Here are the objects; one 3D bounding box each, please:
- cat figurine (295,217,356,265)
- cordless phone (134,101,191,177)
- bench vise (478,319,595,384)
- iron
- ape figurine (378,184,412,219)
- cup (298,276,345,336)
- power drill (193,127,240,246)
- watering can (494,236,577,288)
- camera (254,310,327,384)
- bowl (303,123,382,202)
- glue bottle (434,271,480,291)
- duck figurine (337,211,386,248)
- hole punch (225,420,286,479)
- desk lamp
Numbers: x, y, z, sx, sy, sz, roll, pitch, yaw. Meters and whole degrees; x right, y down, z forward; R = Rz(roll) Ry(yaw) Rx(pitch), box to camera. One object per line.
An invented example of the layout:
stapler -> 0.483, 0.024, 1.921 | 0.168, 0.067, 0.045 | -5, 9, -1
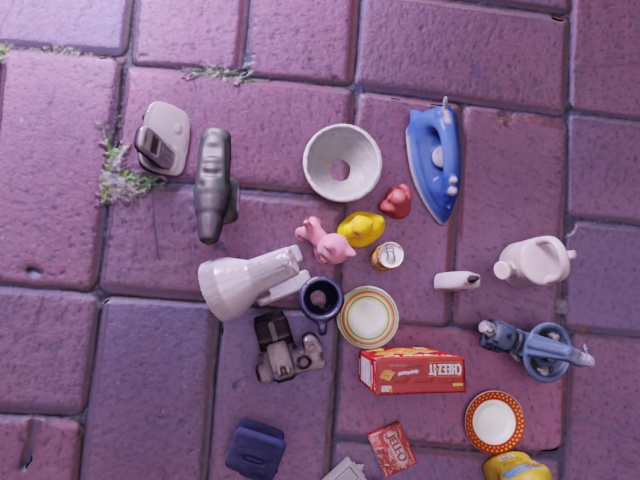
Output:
cat figurine -> 0.011, 0.004, 1.172 | 0.128, 0.117, 0.067 | 45, 82, 2
cordless phone -> -0.319, -0.213, 1.136 | 0.094, 0.185, 0.148 | 5, 82, -4
bench vise -> 0.422, 0.221, 1.129 | 0.207, 0.219, 0.121 | 4, 82, -4
iron -> 0.260, -0.167, 1.202 | 0.118, 0.141, 0.258 | -7, 84, -5
ape figurine -> 0.163, -0.084, 1.209 | 0.078, 0.092, 0.076 | -21, 85, -7
cup -> 0.001, 0.134, 1.166 | 0.091, 0.095, 0.118 | -3, 83, -5
power drill -> -0.202, -0.092, 1.119 | 0.075, 0.208, 0.230 | 0, 83, -4
watering can -> 0.441, 0.048, 1.165 | 0.173, 0.194, 0.101 | -34, 87, -8
camera -> -0.070, 0.208, 1.148 | 0.143, 0.100, 0.137 | -16, 85, -7
bowl -> 0.045, -0.156, 1.216 | 0.167, 0.074, 0.167 | 1, 83, -5
glue bottle -> 0.288, 0.083, 1.158 | 0.078, 0.173, 0.037 | 2, 83, -4
duck figurine -> 0.090, -0.027, 1.198 | 0.104, 0.086, 0.077 | -17, 85, -7
hole punch -> -0.124, 0.418, 1.122 | 0.108, 0.091, 0.101 | 19, 82, -2
desk lamp -> -0.119, 0.071, 1.104 | 0.203, 0.213, 0.118 | -21, 85, -7
